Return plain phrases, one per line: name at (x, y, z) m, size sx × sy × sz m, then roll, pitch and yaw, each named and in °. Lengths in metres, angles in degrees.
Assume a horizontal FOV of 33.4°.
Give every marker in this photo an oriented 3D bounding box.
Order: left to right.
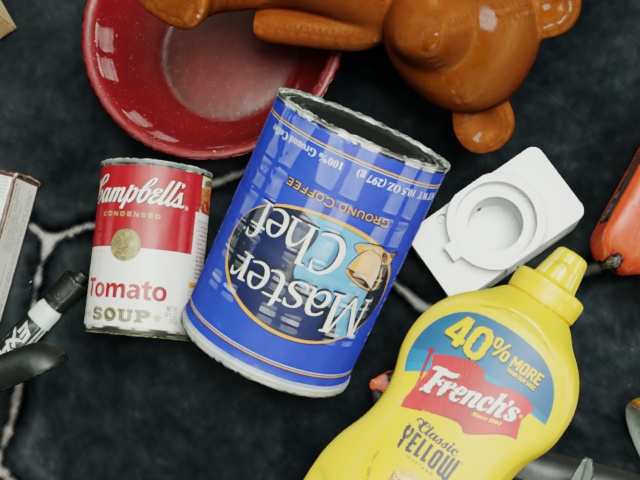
marker at (-0.190, 0.064, 0.669) m, size 0.020 × 0.020 × 0.121 m, roll 44°, pitch 90°, yaw 11°

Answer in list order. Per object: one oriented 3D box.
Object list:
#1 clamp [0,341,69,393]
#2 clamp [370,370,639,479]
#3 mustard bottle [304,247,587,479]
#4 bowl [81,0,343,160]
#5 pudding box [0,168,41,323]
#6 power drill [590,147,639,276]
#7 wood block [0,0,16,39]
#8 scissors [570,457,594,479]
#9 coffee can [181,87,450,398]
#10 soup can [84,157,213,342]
clamp at (-0.236, 0.121, 0.643) m, size 0.210 × 0.036 × 0.164 m, roll 10°, pitch 106°, yaw 25°
clamp at (0.104, 0.130, 0.606) m, size 0.120 × 0.039 × 0.171 m, roll -39°, pitch 82°, yaw 2°
mustard bottle at (0.080, 0.086, 0.568) m, size 0.096 × 0.058 × 0.191 m, roll 35°, pitch 87°, yaw 19°
bowl at (-0.061, -0.123, 0.657) m, size 0.162 × 0.055 × 0.162 m, roll -1°, pitch 82°, yaw 8°
pudding box at (-0.238, 0.004, 0.675) m, size 0.090 × 0.039 × 0.113 m, roll 14°, pitch 86°, yaw 9°
power drill at (0.253, -0.006, 0.553) m, size 0.188 × 0.057 × 0.184 m, roll 30°, pitch 88°, yaw 9°
wood block at (-0.315, -0.128, 0.678) m, size 0.206 × 0.090 × 0.090 m, roll -31°, pitch 79°, yaw 3°
scissors at (0.122, 0.221, 0.574) m, size 0.096 × 0.016 × 0.202 m, roll 37°, pitch 106°, yaw 10°
coffee can at (-0.004, 0.001, 0.589) m, size 0.103 × 0.102 × 0.140 m, roll 27°, pitch 104°, yaw 11°
soup can at (-0.103, 0.007, 0.640) m, size 0.068 × 0.068 × 0.102 m, roll 4°, pitch 84°, yaw 9°
